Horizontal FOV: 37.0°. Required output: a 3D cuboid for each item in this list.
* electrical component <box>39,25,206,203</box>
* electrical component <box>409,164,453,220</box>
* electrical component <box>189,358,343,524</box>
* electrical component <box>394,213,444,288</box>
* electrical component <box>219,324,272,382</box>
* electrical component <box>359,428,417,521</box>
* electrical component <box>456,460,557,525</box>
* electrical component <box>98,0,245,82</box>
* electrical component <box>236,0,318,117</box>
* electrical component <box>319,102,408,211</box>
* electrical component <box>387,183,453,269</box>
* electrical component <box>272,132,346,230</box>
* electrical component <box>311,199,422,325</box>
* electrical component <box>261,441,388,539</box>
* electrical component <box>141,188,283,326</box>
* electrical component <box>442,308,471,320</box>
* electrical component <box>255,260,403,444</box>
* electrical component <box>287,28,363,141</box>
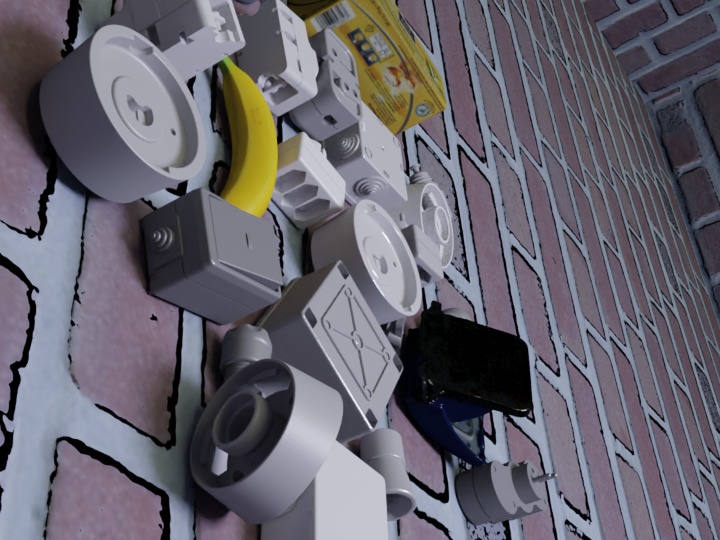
[{"bbox_3d":[-0.157,-0.095,0.691,0.108,0.060,0.108,47,30,-37],"label":"electrical component"},{"bbox_3d":[0.073,-0.080,1.190,0.040,0.040,0.078,7,60,-63],"label":"electrical component"},{"bbox_3d":[-0.056,0.106,0.667,0.064,0.099,0.099,40,33,-33],"label":"electrical component"},{"bbox_3d":[0.036,-0.020,1.020,0.047,0.066,0.076,40,34,-45],"label":"electrical component"},{"bbox_3d":[-0.079,0.069,0.731,0.035,0.035,0.061,45,33,-39],"label":"electrical component"},{"bbox_3d":[0.019,0.158,0.844,0.044,0.044,0.065,45,26,-39],"label":"electrical component"},{"bbox_3d":[0.154,0.208,1.036,0.138,0.074,0.052,17,52,-60],"label":"electrical component"},{"bbox_3d":[-0.137,-0.172,0.772,0.050,0.089,0.055,10,58,-62],"label":"electrical component"},{"bbox_3d":[-0.075,-0.191,0.972,0.056,0.050,0.089,32,40,-52],"label":"electrical component"},{"bbox_3d":[0.003,-0.110,1.061,0.100,0.048,0.099,42,33,-44],"label":"electrical component"},{"bbox_3d":[0.057,-0.043,1.120,0.099,0.064,0.099,35,50,-58],"label":"electrical component"},{"bbox_3d":[-0.049,-0.088,0.930,0.065,0.047,0.076,49,28,-33],"label":"electrical component"},{"bbox_3d":[0.000,0.000,0.931,0.108,0.060,0.108,46,30,-37],"label":"electrical component"},{"bbox_3d":[-0.024,0.169,0.730,0.100,0.048,0.099,44,31,-40],"label":"electrical component"},{"bbox_3d":[-0.101,-0.011,0.727,0.096,0.061,0.061,31,40,-53],"label":"electrical component"},{"bbox_3d":[0.087,0.060,1.084,0.046,0.040,0.040,-10,76,-60],"label":"electrical component"},{"bbox_3d":[-0.024,0.064,0.823,0.108,0.056,0.108,60,24,-13],"label":"electrical component"},{"bbox_3d":[-0.039,-0.173,1.018,0.054,0.059,0.095,39,34,-46],"label":"electrical component"}]
